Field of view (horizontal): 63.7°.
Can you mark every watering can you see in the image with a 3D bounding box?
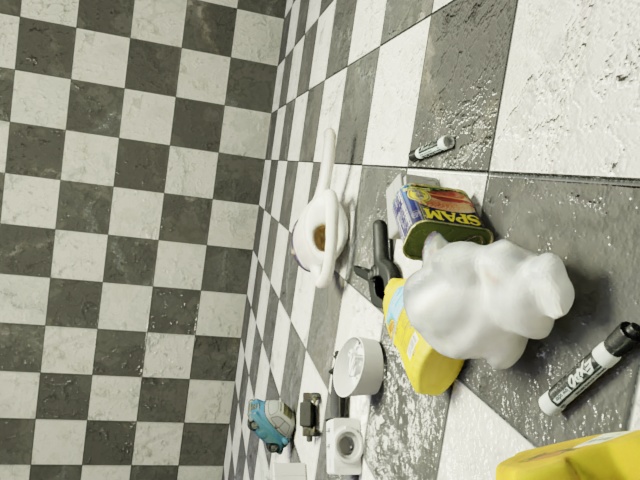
[{"bbox_3d":[0.004,-0.059,1.167,0.221,0.104,0.352,134,139,-69],"label":"watering can"}]

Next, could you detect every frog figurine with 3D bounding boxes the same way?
[{"bbox_3d":[0.158,0.062,0.482,0.136,0.123,0.160,66,163,-16],"label":"frog figurine"}]
